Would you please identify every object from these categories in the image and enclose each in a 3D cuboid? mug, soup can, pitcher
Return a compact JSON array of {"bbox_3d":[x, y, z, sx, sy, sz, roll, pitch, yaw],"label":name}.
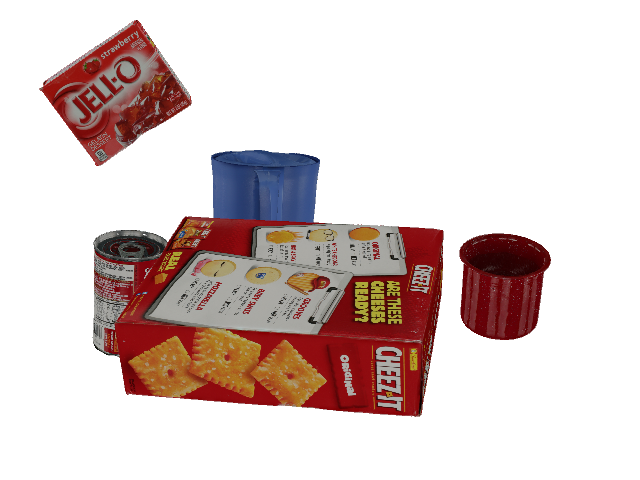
[{"bbox_3d":[0.187,0.044,1.122,0.093,0.081,0.117,-5,29,-8],"label":"mug"},{"bbox_3d":[-0.177,0.050,0.989,0.068,0.102,0.068,5,21,-2],"label":"soup can"},{"bbox_3d":[-0.071,0.013,1.315,0.145,0.243,0.148,12,15,37],"label":"pitcher"}]

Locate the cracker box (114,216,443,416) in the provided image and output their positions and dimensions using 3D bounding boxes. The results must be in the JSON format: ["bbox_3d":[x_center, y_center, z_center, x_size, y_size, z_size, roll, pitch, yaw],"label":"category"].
[{"bbox_3d":[-0.022,0.052,0.792,0.214,0.072,0.164,3,29,11],"label":"cracker box"}]

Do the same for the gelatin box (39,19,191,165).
[{"bbox_3d":[-0.153,-0.111,0.804,0.089,0.073,0.030,-33,20,4],"label":"gelatin box"}]
